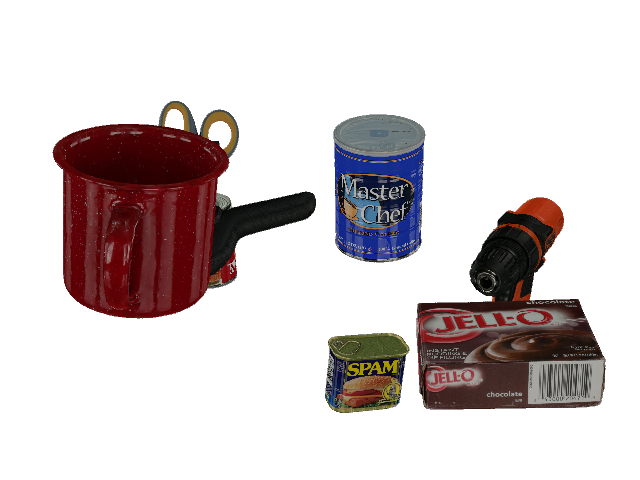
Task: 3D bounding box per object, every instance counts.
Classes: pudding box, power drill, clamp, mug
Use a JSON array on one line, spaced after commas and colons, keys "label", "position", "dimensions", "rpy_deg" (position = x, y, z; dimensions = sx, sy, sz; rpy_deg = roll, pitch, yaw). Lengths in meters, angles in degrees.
[{"label": "pudding box", "position": [0.120, 0.072, 0.693], "dimensions": [0.113, 0.039, 0.090], "rpy_deg": [0, 22, 3]}, {"label": "power drill", "position": [0.173, 0.065, 1.021], "dimensions": [0.057, 0.188, 0.184], "rpy_deg": [23, 30, 21]}, {"label": "clamp", "position": [-0.101, -0.022, 0.899], "dimensions": [0.120, 0.039, 0.171], "rpy_deg": [33, 49, 31]}, {"label": "mug", "position": [-0.099, -0.005, 0.575], "dimensions": [0.093, 0.081, 0.117], "rpy_deg": [5, 25, -4]}]

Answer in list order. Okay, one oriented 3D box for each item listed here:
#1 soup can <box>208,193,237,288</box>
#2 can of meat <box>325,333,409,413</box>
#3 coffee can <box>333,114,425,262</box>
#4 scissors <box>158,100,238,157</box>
[{"label": "soup can", "position": [-0.141, -0.001, 1.325], "dimensions": [0.068, 0.102, 0.068], "rpy_deg": [-2, 25, 1]}, {"label": "can of meat", "position": [0.058, 0.171, 1.373], "dimensions": [0.102, 0.084, 0.057], "rpy_deg": [-2, 24, -17]}, {"label": "coffee can", "position": [0.067, -0.061, 1.223], "dimensions": [0.103, 0.140, 0.103], "rpy_deg": [-1, 30, 0]}, {"label": "scissors", "position": [-0.116, -0.056, 1.140], "dimensions": [0.096, 0.202, 0.016], "rpy_deg": [-16, -4, -23]}]
